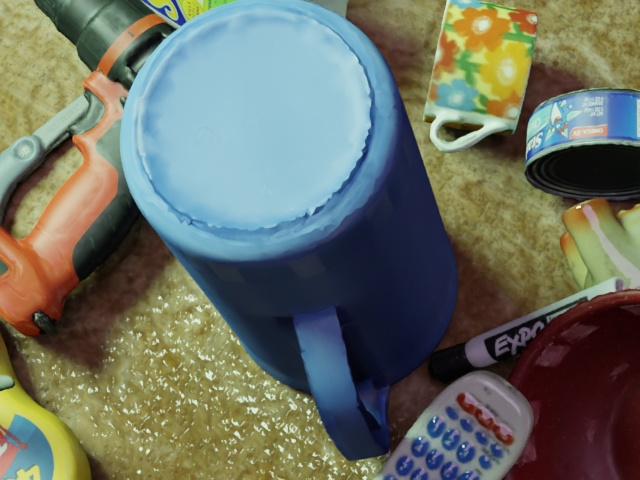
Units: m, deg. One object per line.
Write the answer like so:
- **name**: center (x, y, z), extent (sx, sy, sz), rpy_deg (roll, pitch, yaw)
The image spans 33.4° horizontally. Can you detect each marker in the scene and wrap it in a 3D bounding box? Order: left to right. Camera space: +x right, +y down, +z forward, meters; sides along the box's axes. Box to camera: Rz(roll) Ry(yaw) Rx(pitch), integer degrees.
- **marker**: center (0.106, 0.050, 0.561), extent (0.121, 0.020, 0.020), rpy_deg (-28, 70, 35)

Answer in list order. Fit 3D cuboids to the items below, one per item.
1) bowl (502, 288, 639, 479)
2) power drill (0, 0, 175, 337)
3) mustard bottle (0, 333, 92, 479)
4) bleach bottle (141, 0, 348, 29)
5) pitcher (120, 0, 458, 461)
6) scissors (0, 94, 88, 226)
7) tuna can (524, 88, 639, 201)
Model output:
- **bowl**: center (0.167, 0.103, 0.508), extent (0.162, 0.055, 0.162), rpy_deg (-1, 88, 42)
- **power drill**: center (-0.144, -0.053, 0.605), extent (0.184, 0.057, 0.187), rpy_deg (43, 78, 6)
- **mustard bottle**: center (-0.179, 0.123, 0.568), extent (0.096, 0.058, 0.192), rpy_deg (-39, 76, -6)
- **bleach bottle**: center (-0.104, -0.182, 0.641), extent (0.251, 0.103, 0.068), rpy_deg (29, 53, 18)
- **pitcher**: center (-0.003, 0.001, 0.497), extent (0.149, 0.242, 0.145), rpy_deg (34, 81, 17)
- **scissors**: center (-0.196, -0.056, 0.642), extent (0.096, 0.016, 0.201), rpy_deg (31, 77, 11)
- **tuna can**: center (0.156, -0.051, 0.586), extent (0.086, 0.086, 0.034), rpy_deg (4, 73, 4)
